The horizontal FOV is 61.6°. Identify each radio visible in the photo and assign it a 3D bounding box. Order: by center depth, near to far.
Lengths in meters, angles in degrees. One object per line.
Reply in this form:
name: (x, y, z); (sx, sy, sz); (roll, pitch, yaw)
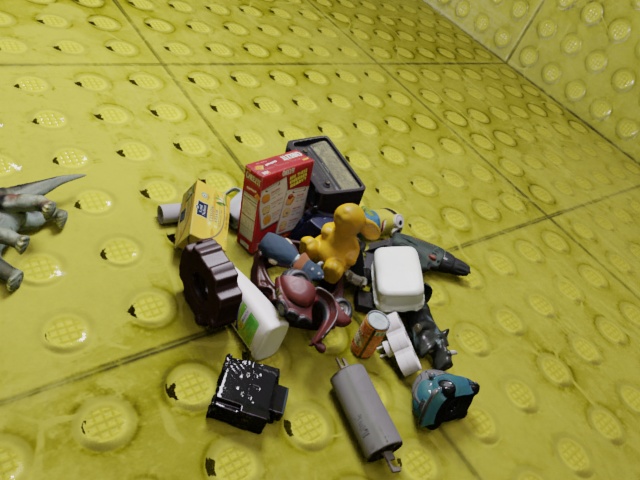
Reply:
radio: (0.004, -0.169, 1.368); (0.131, 0.073, 0.230); (-11, 48, -27)

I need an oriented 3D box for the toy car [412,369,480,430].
toy car: (0.247, 0.313, 1.110); (0.161, 0.109, 0.103); (0, 28, -39)

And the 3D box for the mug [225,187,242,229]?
mug: (-0.197, -0.084, 1.330); (0.110, 0.080, 0.107); (39, 51, 9)

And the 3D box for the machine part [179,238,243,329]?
machine part: (-0.221, 0.087, 1.065); (0.056, 0.179, 0.179); (-16, 55, -36)

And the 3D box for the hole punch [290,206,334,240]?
hole punch: (-0.003, -0.004, 1.307); (0.116, 0.142, 0.092); (12, 50, -27)

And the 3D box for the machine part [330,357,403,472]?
machine part: (0.086, 0.327, 1.029); (0.079, 0.079, 0.243); (-4, 49, -30)

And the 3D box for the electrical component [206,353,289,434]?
electrical component: (-0.127, 0.283, 0.985); (0.134, 0.058, 0.115); (18, 42, -7)

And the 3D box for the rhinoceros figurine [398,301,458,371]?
rhinoceros figurine: (0.244, 0.216, 1.241); (0.112, 0.073, 0.190); (12, 39, -31)

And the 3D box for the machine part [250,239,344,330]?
machine part: (-0.052, 0.093, 1.206); (0.201, 0.087, 0.201); (12, 40, -14)

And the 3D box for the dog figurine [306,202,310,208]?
dog figurine: (-0.028, -0.122, 1.440); (0.219, 0.108, 0.191); (18, 43, -2)

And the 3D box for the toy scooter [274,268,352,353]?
toy scooter: (-0.019, 0.146, 1.063); (0.184, 0.075, 0.135); (31, 47, -16)

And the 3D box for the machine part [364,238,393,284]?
machine part: (0.143, 0.050, 1.369); (0.039, 0.084, 0.139); (57, 40, -32)

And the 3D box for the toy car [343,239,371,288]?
toy car: (0.077, 0.046, 1.325); (0.073, 0.056, 0.202); (28, 29, -19)

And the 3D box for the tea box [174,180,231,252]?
tea box: (-0.265, -0.042, 1.225); (0.098, 0.068, 0.170); (29, 41, -34)

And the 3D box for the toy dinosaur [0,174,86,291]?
toy dinosaur: (-0.627, -0.035, 1.038); (0.192, 0.131, 0.405); (19, 34, -8)

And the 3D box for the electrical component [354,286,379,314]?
electrical component: (0.123, 0.141, 1.273); (0.078, 0.045, 0.102); (20, 40, -7)

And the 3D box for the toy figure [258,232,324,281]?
toy figure: (-0.059, 0.041, 1.148); (0.154, 0.064, 0.058); (35, 3, 4)

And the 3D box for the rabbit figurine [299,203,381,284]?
rabbit figurine: (0.058, -0.009, 1.175); (0.162, 0.173, 0.122); (-19, 53, -35)

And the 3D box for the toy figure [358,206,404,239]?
toy figure: (0.147, -0.049, 1.465); (0.180, 0.082, 0.089); (-4, 49, -27)

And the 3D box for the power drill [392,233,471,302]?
power drill: (0.275, 0.077, 1.394); (0.232, 0.086, 0.207); (28, 44, 7)
